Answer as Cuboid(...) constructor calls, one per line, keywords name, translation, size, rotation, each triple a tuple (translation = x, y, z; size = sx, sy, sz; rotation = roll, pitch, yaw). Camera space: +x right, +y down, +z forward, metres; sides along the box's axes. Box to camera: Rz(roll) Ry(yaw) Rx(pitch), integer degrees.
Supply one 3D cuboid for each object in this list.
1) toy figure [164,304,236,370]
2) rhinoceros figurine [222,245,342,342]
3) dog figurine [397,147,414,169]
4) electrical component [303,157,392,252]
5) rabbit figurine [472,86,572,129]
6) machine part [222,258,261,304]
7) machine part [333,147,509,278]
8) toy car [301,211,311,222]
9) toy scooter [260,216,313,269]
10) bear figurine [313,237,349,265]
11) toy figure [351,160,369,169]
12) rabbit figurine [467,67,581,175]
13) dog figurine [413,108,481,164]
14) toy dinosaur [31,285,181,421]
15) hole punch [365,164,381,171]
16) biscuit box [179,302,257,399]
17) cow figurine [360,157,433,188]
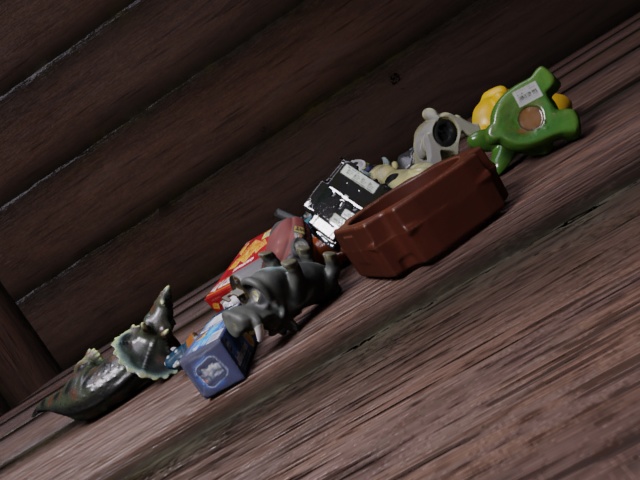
Cuboid(name="toy figure", translation=(-0.181, 0.165, 0.872), size=(0.154, 0.058, 0.064), rotation=(-37, 0, 1))
Cuboid(name="rhinoceros figurine", translation=(-0.050, 0.071, 0.725), size=(0.073, 0.112, 0.190), rotation=(14, 23, 39))
Cuboid(name="dog figurine", translation=(0.209, -0.148, 1.240), size=(0.191, 0.108, 0.219), rotation=(-39, 4, -30))
Cuboid(name="electrical component", translation=(0.043, -0.051, 0.871), size=(0.134, 0.115, 0.058), rotation=(-52, -28, 1))
Cuboid(name="rabbit figurine", translation=(0.385, -0.240, 1.027), size=(0.173, 0.121, 0.162), rotation=(-4, 15, 35))
Cuboid(name="machine part", translation=(-0.104, 0.067, 1.141), size=(0.243, 0.079, 0.079), rotation=(-32, 5, -29))
Cuboid(name="machine part", translation=(0.132, -0.032, 0.723), size=(0.201, 0.087, 0.201), rotation=(-35, 6, -14))
Cuboid(name="toy car", translation=(0.018, -0.002, 1.087), size=(0.162, 0.109, 0.103), rotation=(-9, 45, 48))
Cuboid(name="toy scooter", translation=(-0.056, 0.059, 0.837), size=(0.135, 0.075, 0.183), rotation=(-122, 50, -69))
Cuboid(name="bear figurine", translation=(-0.001, 0.001, 0.956), size=(0.196, 0.131, 0.120), rotation=(-26, 39, -12))
Cuboid(name="toy figure", translation=(0.063, -0.097, 1.190), size=(0.082, 0.089, 0.180), rotation=(15, 68, 28))
Cuboid(name="rabbit figurine", translation=(0.332, -0.171, 0.869), size=(0.159, 0.121, 0.170), rotation=(-37, -14, 18))
Cuboid(name="dog figurine", translation=(0.200, -0.151, 0.995), size=(0.121, 0.172, 0.191), rotation=(-23, 9, -20))
Cuboid(name="toy dinosaur", translation=(-0.396, 0.258, 0.994), size=(0.405, 0.131, 0.192), rotation=(-38, 5, 0))
Cuboid(name="hole punch", translation=(0.119, -0.090, 1.110), size=(0.092, 0.115, 0.142), rotation=(8, 29, 32))
Cuboid(name="biscuit box", translation=(-0.130, 0.145, 0.735), size=(0.059, 0.062, 0.203), rotation=(-31, 6, 3))
Cuboid(name="cow figurine", translation=(0.144, -0.087, 0.924), size=(0.085, 0.127, 0.195), rotation=(-31, 7, -19))
